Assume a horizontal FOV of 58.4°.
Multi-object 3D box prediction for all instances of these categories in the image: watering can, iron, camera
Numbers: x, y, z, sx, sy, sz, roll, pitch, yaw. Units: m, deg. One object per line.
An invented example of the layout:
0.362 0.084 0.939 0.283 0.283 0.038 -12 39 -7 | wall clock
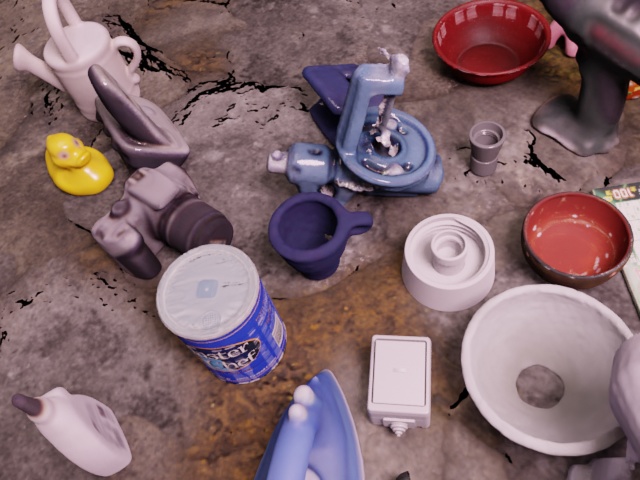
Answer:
-0.358 -0.272 0.842 0.173 0.194 0.100 -30 58 -9 | watering can
-0.021 0.220 0.512 0.118 0.142 0.258 2 59 11 | iron
-0.189 -0.019 0.712 0.136 0.101 0.143 30 68 25 | camera

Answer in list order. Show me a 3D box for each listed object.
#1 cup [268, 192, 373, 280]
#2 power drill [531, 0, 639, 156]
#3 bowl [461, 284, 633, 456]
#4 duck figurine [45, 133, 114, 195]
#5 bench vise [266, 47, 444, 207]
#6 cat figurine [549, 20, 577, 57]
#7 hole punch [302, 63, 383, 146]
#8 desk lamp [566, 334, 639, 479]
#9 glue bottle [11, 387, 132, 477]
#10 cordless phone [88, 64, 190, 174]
0.006 0.002 0.669 0.117 0.095 0.091 -10 58 4 | cup
0.318 -0.207 0.676 0.076 0.209 0.229 -40 61 -15 | power drill
0.221 0.132 0.563 0.167 0.075 0.167 -4 58 7 | bowl
-0.354 -0.117 0.810 0.104 0.086 0.077 22 65 22 | duck figurine
0.040 -0.107 0.656 0.207 0.220 0.121 -21 57 -3 | bench vise
0.364 -0.346 0.807 0.067 0.118 0.128 21 64 21 | cat figurine
0.038 -0.201 0.790 0.101 0.091 0.108 -29 58 -8 | hole punch
0.264 0.192 0.437 0.117 0.214 0.203 16 63 19 | desk lamp
-0.244 0.178 0.558 0.037 0.173 0.078 -32 59 -10 | glue bottle
-0.263 -0.182 0.775 0.094 0.185 0.147 -35 59 -12 | cordless phone
